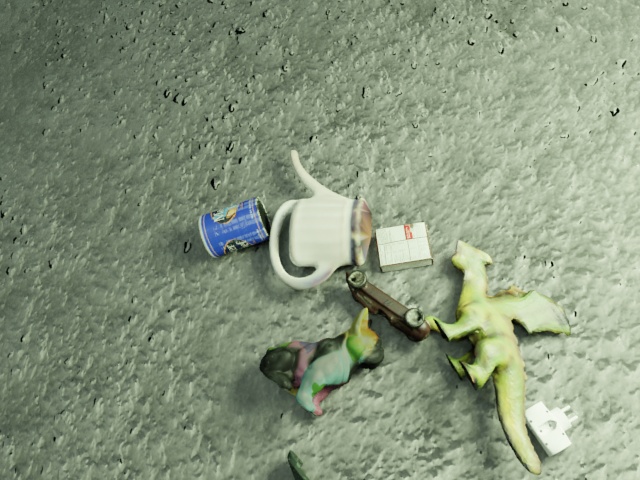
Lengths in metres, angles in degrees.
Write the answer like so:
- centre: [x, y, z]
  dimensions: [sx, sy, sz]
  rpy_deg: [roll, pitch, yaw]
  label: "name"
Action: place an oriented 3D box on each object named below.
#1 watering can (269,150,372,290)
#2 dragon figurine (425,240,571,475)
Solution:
- centre: [0.003, -0.057, 1.134]
  dimensions: [0.224, 0.102, 0.354]
  rpy_deg: [0, 64, 12]
  label: "watering can"
- centre: [0.345, 0.174, 0.937]
  dimensions: [0.244, 0.119, 0.418]
  rpy_deg: [-25, 58, -9]
  label: "dragon figurine"
